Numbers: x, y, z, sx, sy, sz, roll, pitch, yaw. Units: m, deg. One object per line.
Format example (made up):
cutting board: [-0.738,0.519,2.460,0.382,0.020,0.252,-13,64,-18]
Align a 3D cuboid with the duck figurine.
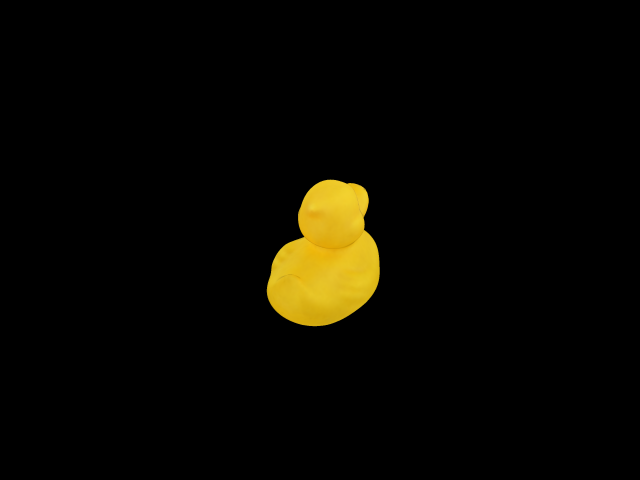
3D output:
duck figurine: [0.004,0.001,0.400,0.077,0.086,0.105,22,45,24]
